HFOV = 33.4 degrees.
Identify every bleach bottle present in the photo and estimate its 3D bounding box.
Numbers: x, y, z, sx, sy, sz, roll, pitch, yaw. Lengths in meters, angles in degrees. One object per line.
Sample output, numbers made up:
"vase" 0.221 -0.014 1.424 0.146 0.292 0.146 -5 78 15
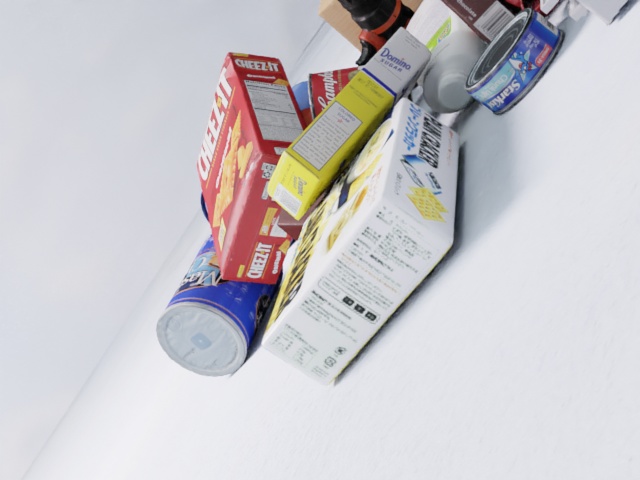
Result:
"bleach bottle" 0.127 -0.182 1.055 0.103 0.068 0.250 -57 11 28

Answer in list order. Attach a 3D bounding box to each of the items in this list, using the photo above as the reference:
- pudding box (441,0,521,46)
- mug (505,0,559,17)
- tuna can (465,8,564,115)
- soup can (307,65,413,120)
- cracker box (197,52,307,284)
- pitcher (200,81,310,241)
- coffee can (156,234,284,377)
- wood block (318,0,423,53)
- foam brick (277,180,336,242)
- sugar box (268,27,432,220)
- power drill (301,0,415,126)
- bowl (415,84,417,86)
"pudding box" 0.141 -0.223 0.969 0.039 0.113 0.090 -43 14 24
"mug" 0.190 -0.239 0.905 0.082 0.093 0.117 134 143 -63
"tuna can" 0.157 -0.146 0.869 0.086 0.033 0.086 -52 10 12
"soup can" 0.043 -0.145 1.093 0.102 0.068 0.068 -8 20 7
"cracker box" -0.076 -0.082 1.166 0.214 0.072 0.164 -110 33 -49
"pitcher" -0.047 -0.111 1.417 0.149 0.145 0.242 -40 14 51
"coffee can" -0.109 0.068 1.193 0.103 0.102 0.140 -46 12 39
"wood block" 0.103 -0.321 1.244 0.206 0.090 0.090 -41 22 30
"foam brick" 0.002 -0.036 1.022 0.051 0.053 0.078 -3 61 37
"sugar box" 0.027 -0.105 0.962 0.176 0.048 0.093 -47 -5 -24
"power drill" 0.043 -0.187 1.186 0.057 0.184 0.187 28 86 51
"bowl" 0.132 -0.263 1.322 0.162 0.055 0.162 -52 10 13
